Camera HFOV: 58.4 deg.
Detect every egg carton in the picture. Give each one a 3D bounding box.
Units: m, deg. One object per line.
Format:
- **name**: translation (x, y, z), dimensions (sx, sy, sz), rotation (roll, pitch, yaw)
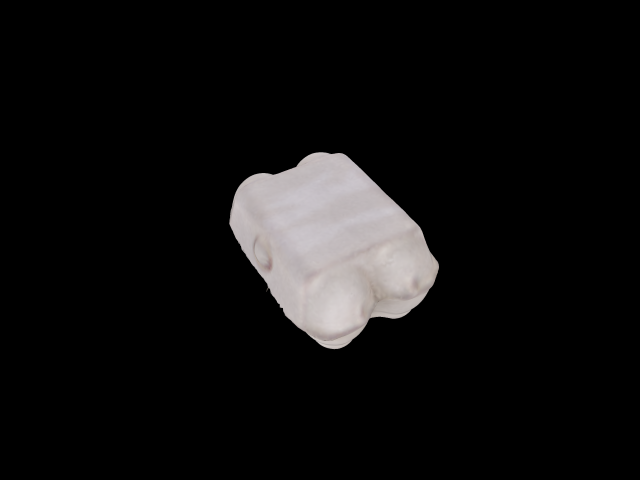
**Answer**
- **egg carton**: translation (0.004, 0.001, 0.400), dimensions (0.107, 0.069, 0.150), rotation (-24, 50, -22)
